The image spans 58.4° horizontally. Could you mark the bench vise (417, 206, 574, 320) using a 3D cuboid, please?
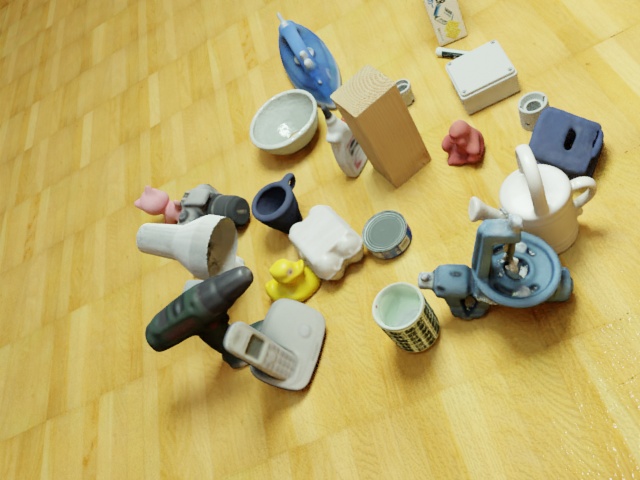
[{"bbox_3d":[0.234,0.046,0.800,0.207,0.220,0.121,-24,51,15],"label":"bench vise"}]

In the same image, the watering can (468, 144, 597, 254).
[{"bbox_3d":[0.310,-0.058,0.842,0.173,0.195,0.100,-34,49,6],"label":"watering can"}]

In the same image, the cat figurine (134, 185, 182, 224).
[{"bbox_3d":[-0.349,-0.078,1.287,0.127,0.118,0.067,9,65,34],"label":"cat figurine"}]

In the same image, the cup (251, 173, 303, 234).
[{"bbox_3d":[-0.069,-0.065,1.132,0.091,0.095,0.118,17,70,37],"label":"cup"}]

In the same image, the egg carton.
[{"bbox_3d":[0.010,0.004,1.058,0.107,0.070,0.150,-43,49,-2],"label":"egg carton"}]

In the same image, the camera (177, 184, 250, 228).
[{"bbox_3d":[-0.228,-0.052,1.212,0.136,0.101,0.143,3,62,32],"label":"camera"}]

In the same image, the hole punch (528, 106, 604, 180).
[{"bbox_3d":[0.397,-0.154,0.923,0.100,0.091,0.109,13,67,35],"label":"hole punch"}]

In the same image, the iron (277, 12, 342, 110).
[{"bbox_3d":[-0.032,-0.416,1.312,0.118,0.142,0.257,-32,49,8],"label":"iron"}]

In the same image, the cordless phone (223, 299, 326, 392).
[{"bbox_3d":[-0.076,0.153,0.931,0.093,0.186,0.147,1,61,30],"label":"cordless phone"}]

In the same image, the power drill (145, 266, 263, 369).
[{"bbox_3d":[-0.168,0.140,0.978,0.229,0.209,0.075,-27,50,13],"label":"power drill"}]

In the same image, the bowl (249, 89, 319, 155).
[{"bbox_3d":[-0.068,-0.247,1.265,0.167,0.075,0.167,-15,54,21],"label":"bowl"}]

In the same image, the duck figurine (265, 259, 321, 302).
[{"bbox_3d":[-0.061,0.068,1.045,0.104,0.086,0.077,-22,51,16],"label":"duck figurine"}]

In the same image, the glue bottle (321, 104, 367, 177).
[{"bbox_3d":[0.041,-0.199,1.105,0.037,0.174,0.078,9,65,34],"label":"glue bottle"}]

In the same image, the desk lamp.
[{"bbox_3d":[-0.228,0.036,1.078,0.202,0.214,0.118,-1,60,30],"label":"desk lamp"}]

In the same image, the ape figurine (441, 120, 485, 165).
[{"bbox_3d":[0.254,-0.179,1.022,0.076,0.092,0.077,-39,49,2],"label":"ape figurine"}]
